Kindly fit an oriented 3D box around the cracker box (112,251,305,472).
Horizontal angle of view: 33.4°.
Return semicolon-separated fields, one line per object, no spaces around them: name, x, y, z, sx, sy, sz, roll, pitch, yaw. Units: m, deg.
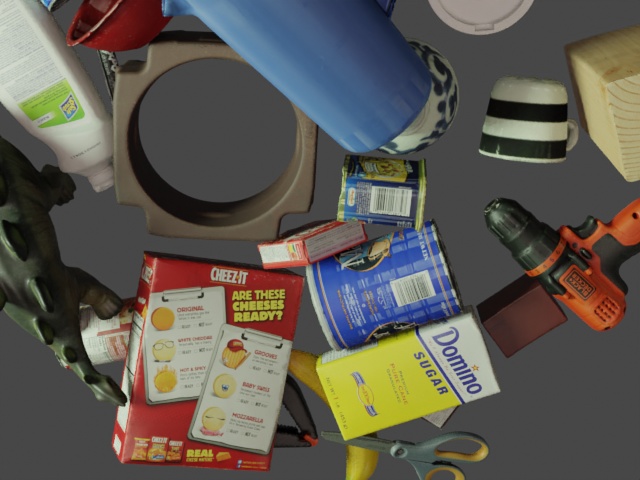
cracker box;-0.119;0.127;1.118;0.164;0.072;0.214;8;94;-23

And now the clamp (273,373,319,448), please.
clamp;-0.097;0.178;1.197;0.210;0.036;0.164;40;98;-13

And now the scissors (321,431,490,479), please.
scissors;0.093;0.251;1.203;0.201;0.016;0.096;1;118;-14

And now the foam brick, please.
foam brick;0.215;0.078;1.143;0.078;0.051;0.053;-34;104;13

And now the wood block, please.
wood block;0.294;-0.133;0.982;0.090;0.206;0.091;-14;108;7

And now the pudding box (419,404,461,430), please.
pudding box;0.113;0.143;1.178;0.113;0.039;0.090;33;108;-7

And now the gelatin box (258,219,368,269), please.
gelatin box;-0.007;0.001;1.092;0.073;0.089;0.030;-6;103;49

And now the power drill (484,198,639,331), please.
power drill;0.283;-0.026;1.081;0.184;0.057;0.188;42;95;-13

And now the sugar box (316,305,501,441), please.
sugar box;0.094;0.141;1.132;0.176;0.048;0.093;-19;105;10

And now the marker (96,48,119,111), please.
marker;-0.217;-0.187;1.086;0.020;0.020;0.121;-11;109;6

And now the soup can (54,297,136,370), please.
soup can;-0.232;0.101;1.163;0.102;0.068;0.068;-10;109;6

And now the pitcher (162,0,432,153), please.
pitcher;-0.003;-0.196;0.932;0.149;0.145;0.242;-12;136;45

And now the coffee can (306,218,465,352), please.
coffee can;0.068;0.047;1.112;0.140;0.103;0.103;-18;108;9

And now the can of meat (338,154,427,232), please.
can of meat;0.063;-0.050;1.079;0.084;0.102;0.057;6;110;3

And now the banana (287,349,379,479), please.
banana;0.022;0.196;1.192;0.069;0.037;0.198;-30;107;-26

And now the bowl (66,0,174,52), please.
bowl;-0.168;-0.232;1.002;0.055;0.162;0.162;37;108;-27

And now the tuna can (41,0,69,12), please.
tuna can;-0.240;-0.261;1.026;0.086;0.086;0.033;-40;102;15

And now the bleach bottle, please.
bleach bottle;-0.286;-0.157;1.078;0.103;0.068;0.251;-25;109;12
